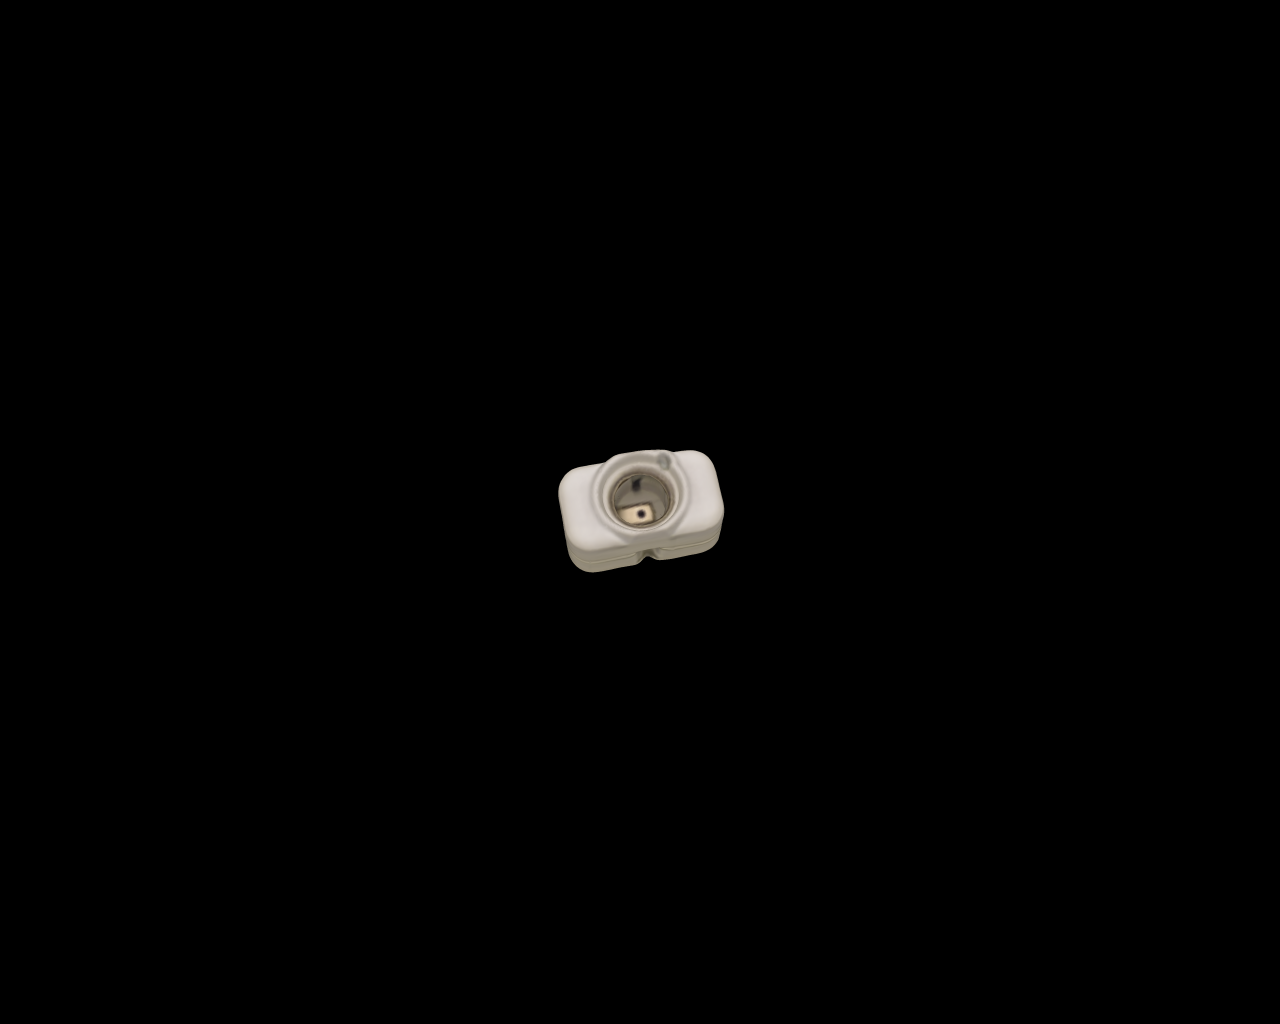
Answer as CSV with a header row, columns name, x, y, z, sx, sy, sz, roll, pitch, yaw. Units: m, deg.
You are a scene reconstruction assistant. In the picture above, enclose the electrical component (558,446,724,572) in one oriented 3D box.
name,x,y,z,sx,sy,sz,roll,pitch,yaw
electrical component,0.001,-0.003,0.650,0.095,0.054,0.059,-10,-19,-3
